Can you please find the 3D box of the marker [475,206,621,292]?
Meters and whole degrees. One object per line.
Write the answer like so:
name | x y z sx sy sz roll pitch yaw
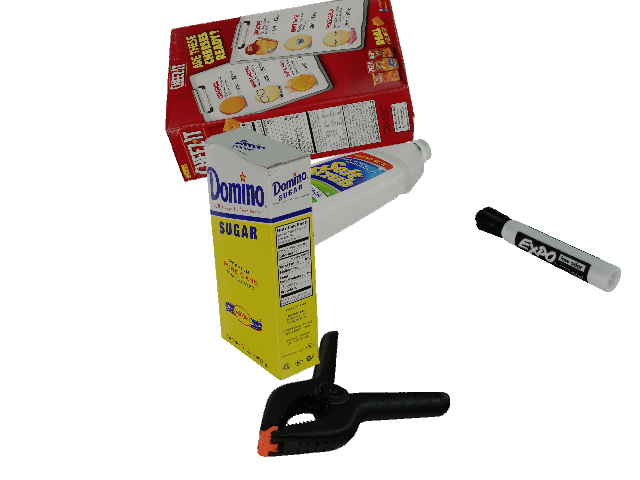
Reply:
marker | 0.159 0.004 0.763 0.020 0.020 0.121 0 22 -45

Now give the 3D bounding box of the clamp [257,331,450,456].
clamp | 0.021 0.165 1.066 0.165 0.036 0.209 22 30 27

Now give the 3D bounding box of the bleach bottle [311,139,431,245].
bleach bottle | 0.026 -0.064 1.263 0.250 0.068 0.103 -28 44 -29

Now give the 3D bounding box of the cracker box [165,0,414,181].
cracker box | -0.029 -0.143 0.983 0.214 0.072 0.164 -10 43 4

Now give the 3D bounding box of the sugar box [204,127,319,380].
sugar box | -0.045 0.009 0.824 0.048 0.176 0.093 -21 29 -30
